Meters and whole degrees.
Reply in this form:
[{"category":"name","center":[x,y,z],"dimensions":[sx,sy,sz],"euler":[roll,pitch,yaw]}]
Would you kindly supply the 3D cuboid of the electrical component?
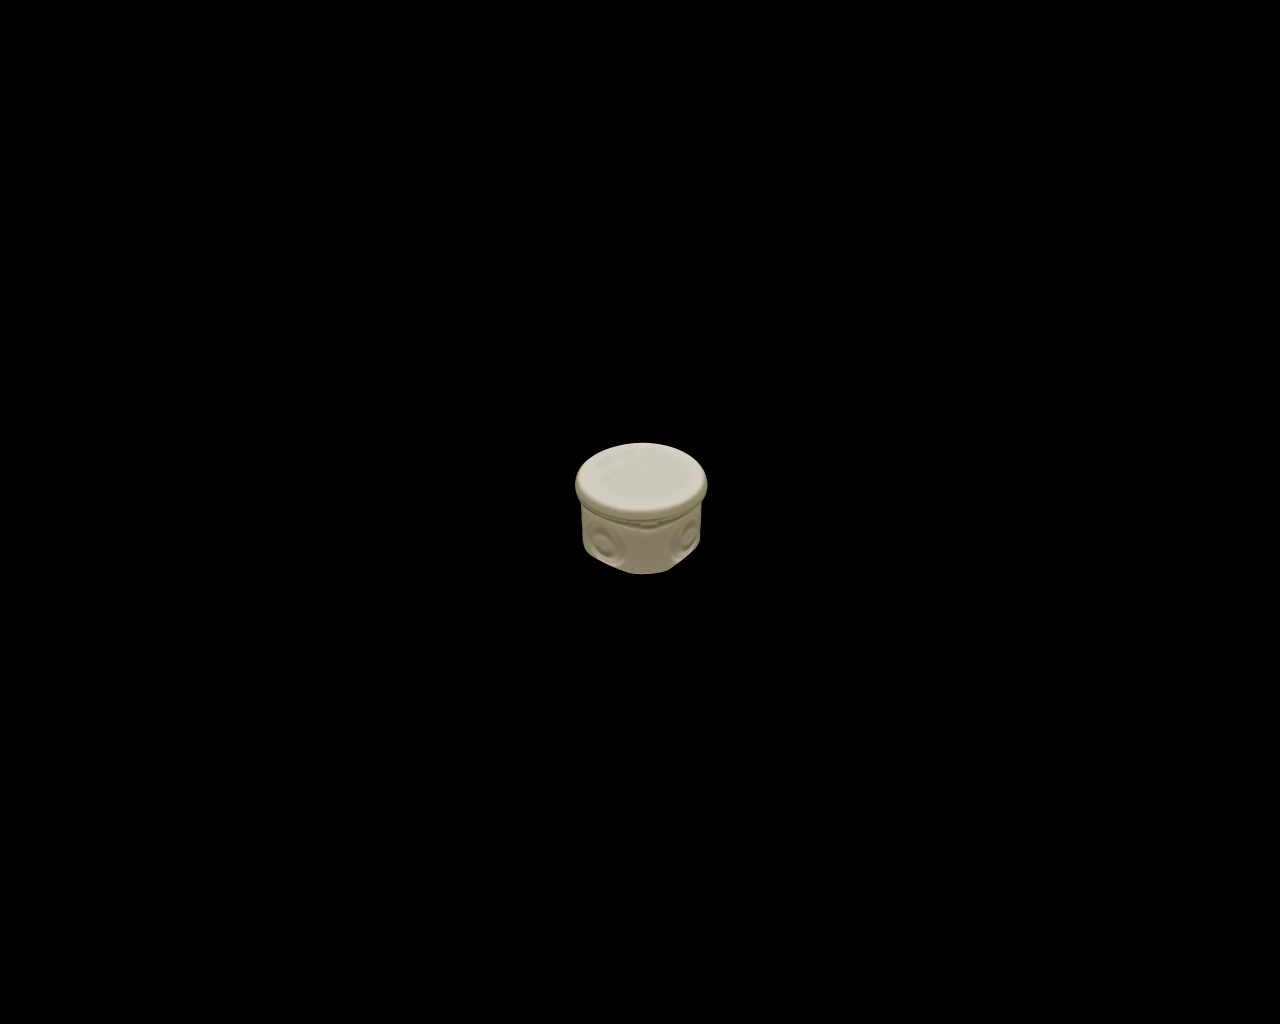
[{"category":"electrical component","center":[0.001,-0.003,0.650],"dimensions":[0.080,0.050,0.080],"euler":[0,34,0]}]
